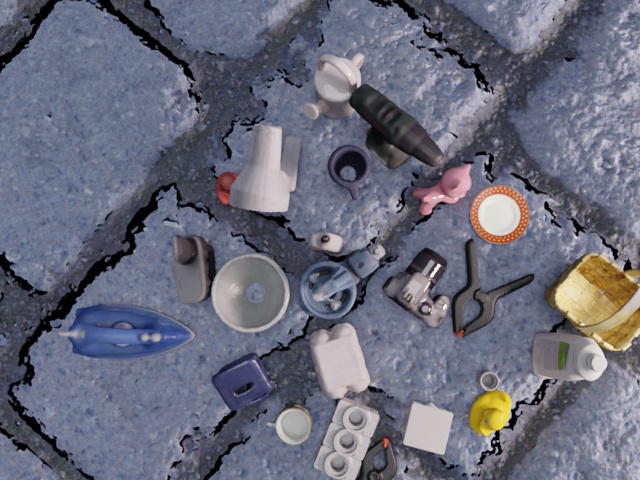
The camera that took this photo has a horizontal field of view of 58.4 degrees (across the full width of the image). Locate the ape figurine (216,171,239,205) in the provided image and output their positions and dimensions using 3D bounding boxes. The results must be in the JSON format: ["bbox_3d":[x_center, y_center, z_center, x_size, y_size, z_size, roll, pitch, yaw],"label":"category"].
[{"bbox_3d":[-0.196,-0.119,1.250,0.078,0.092,0.076,-24,84,-1],"label":"ape figurine"}]

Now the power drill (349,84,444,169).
[{"bbox_3d":[0.155,-0.218,1.193,0.229,0.208,0.075,43,87,5],"label":"power drill"}]

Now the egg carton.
[{"bbox_3d":[0.040,0.258,1.221,0.107,0.069,0.150,-18,84,0],"label":"egg carton"}]

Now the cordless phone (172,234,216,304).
[{"bbox_3d":[-0.279,0.059,1.188,0.094,0.185,0.147,-11,84,1],"label":"cordless phone"}]

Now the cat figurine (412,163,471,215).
[{"bbox_3d":[0.268,-0.110,1.226,0.128,0.118,0.067,-26,84,-1],"label":"cat figurine"}]

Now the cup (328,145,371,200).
[{"bbox_3d":[0.066,-0.139,1.245,0.091,0.095,0.118,-13,84,0],"label":"cup"}]

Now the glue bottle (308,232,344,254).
[{"bbox_3d":[0.011,0.004,1.193,0.078,0.173,0.037,4,85,2],"label":"glue bottle"}]

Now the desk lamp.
[{"bbox_3d":[-0.110,-0.146,1.190,0.118,0.213,0.203,8,85,2],"label":"desk lamp"}]

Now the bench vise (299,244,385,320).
[{"bbox_3d":[0.035,0.072,1.163,0.121,0.220,0.207,34,86,4],"label":"bench vise"}]

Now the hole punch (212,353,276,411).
[{"bbox_3d":[-0.160,0.302,1.210,0.108,0.091,0.101,-28,84,-1],"label":"hole punch"}]

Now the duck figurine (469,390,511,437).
[{"bbox_3d":[0.363,0.366,1.195,0.077,0.086,0.104,41,87,5],"label":"duck figurine"}]

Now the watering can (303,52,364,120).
[{"bbox_3d":[0.034,-0.328,1.213,0.101,0.194,0.173,17,85,3],"label":"watering can"}]

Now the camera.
[{"bbox_3d":[0.224,0.096,1.216,0.143,0.101,0.137,36,86,4],"label":"camera"}]

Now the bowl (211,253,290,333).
[{"bbox_3d":[-0.145,0.115,1.236,0.167,0.075,0.167,0,85,1],"label":"bowl"}]

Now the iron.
[{"bbox_3d":[-0.405,0.198,1.200,0.258,0.141,0.119,2,85,2],"label":"iron"}]
